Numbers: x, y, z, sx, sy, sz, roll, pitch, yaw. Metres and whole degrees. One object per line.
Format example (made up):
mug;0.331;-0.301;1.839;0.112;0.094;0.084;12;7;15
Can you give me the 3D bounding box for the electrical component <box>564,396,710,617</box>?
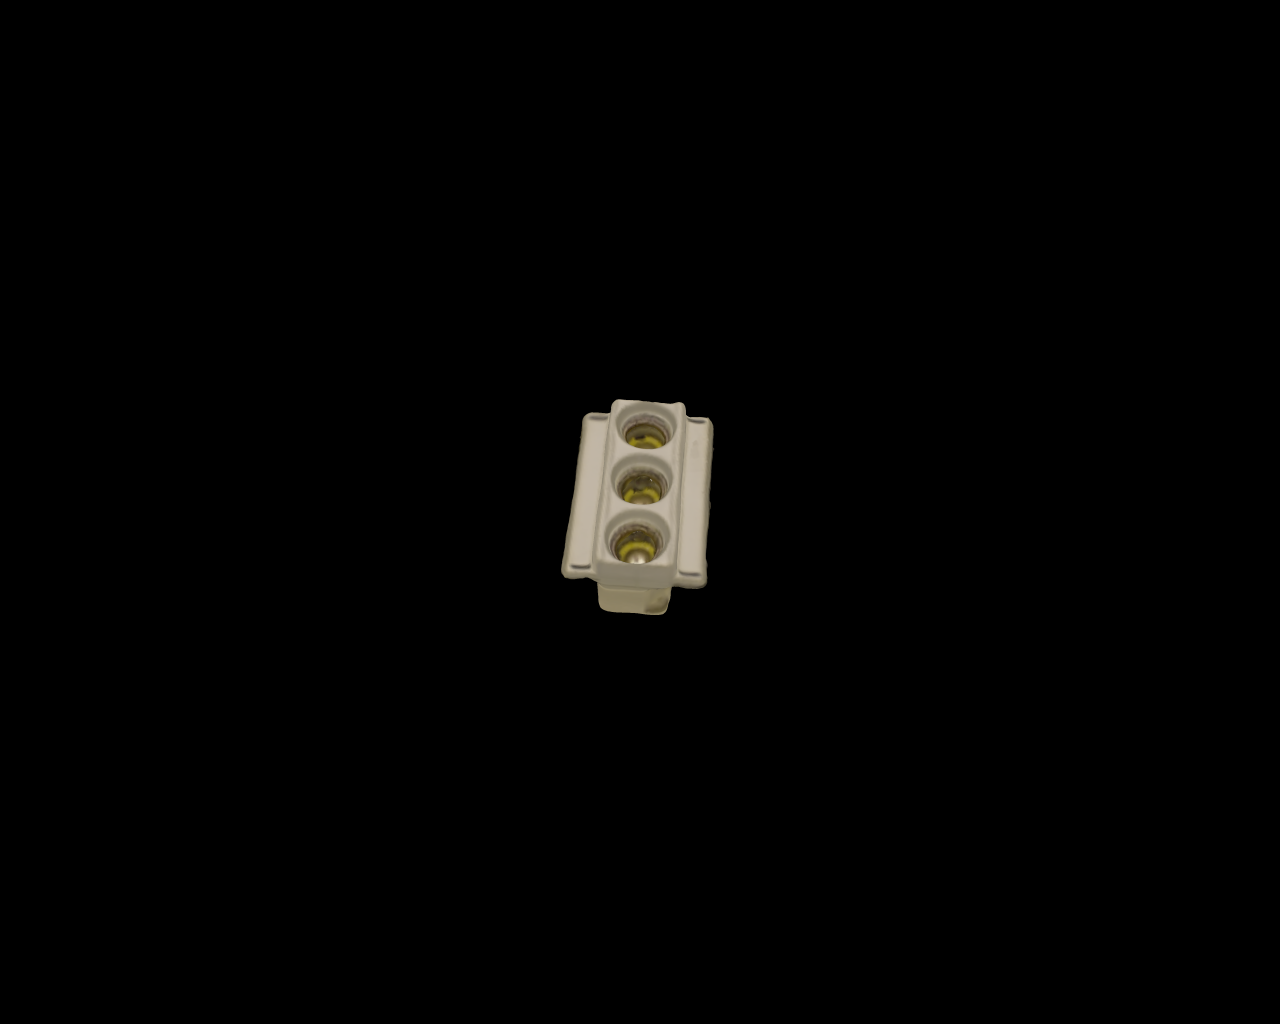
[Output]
electrical component;0.001;-0.003;0.650;0.079;0.121;0.063;3;-36;2
